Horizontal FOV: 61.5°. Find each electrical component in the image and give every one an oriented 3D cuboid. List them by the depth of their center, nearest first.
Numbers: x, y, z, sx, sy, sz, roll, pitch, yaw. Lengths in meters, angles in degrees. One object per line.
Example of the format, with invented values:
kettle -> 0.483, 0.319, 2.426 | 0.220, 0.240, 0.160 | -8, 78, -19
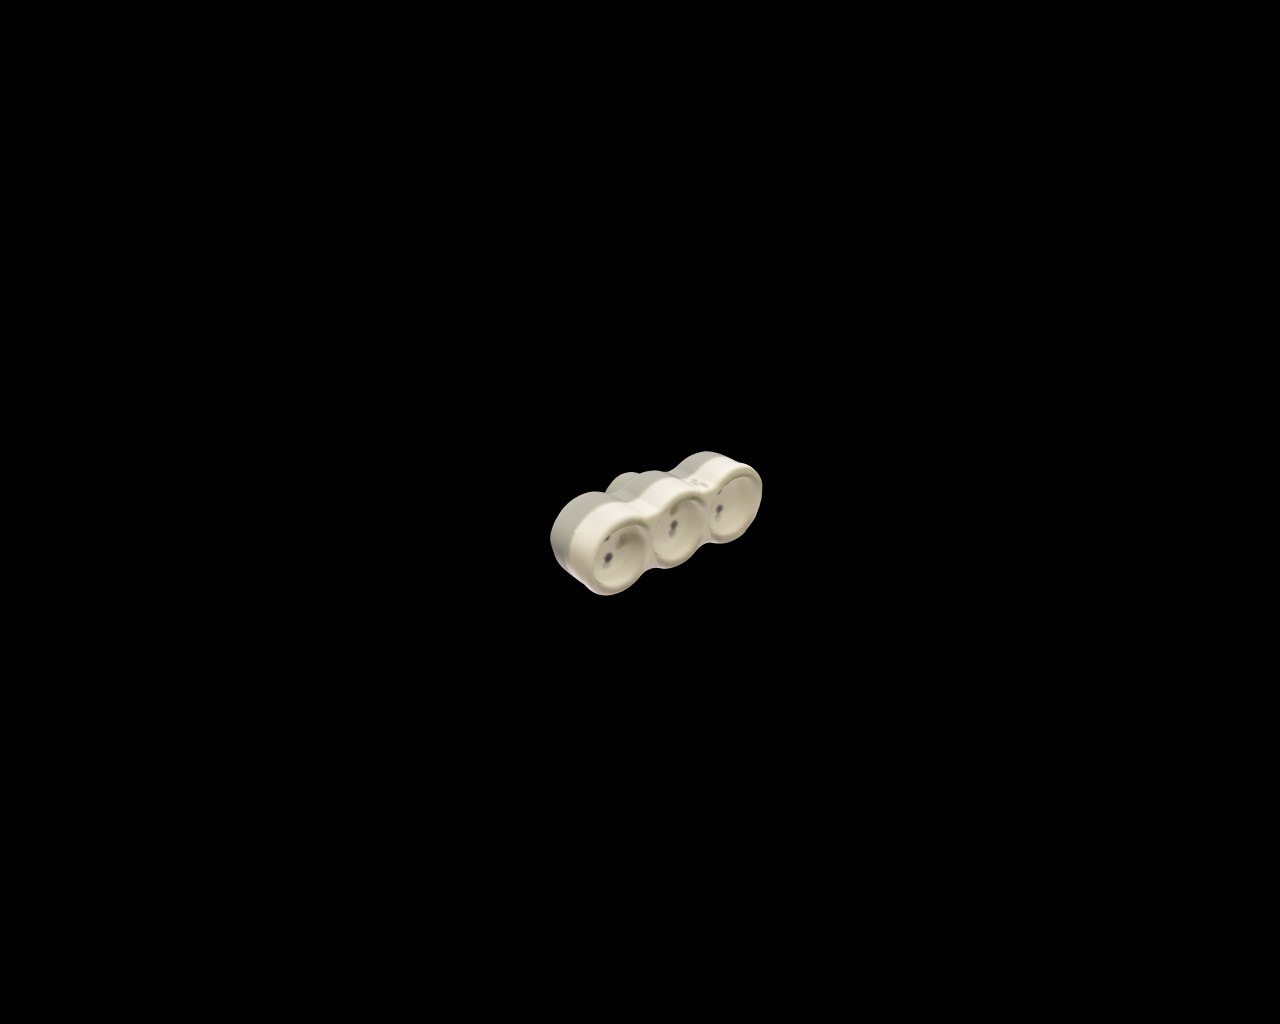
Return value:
electrical component -> 0.001, -0.003, 0.650 | 0.138, 0.052, 0.074 | -22, 37, -33
